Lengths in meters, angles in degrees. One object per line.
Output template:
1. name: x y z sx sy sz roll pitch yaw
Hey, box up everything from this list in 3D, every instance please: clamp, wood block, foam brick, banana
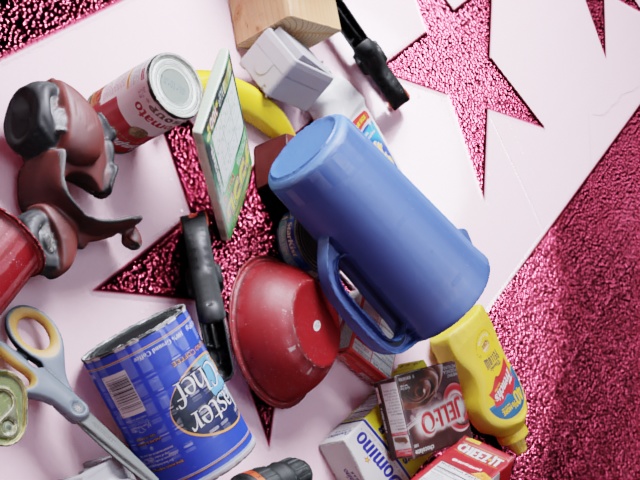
1. clamp: -0.109 0.038 1.013 0.039 0.120 0.171 -10 63 -13
2. wood block: -0.053 -0.328 1.233 0.090 0.090 0.206 3 72 -48
3. clamp: 0.063 -0.221 1.308 0.209 0.036 0.165 48 11 -43
4. foam brick: -0.028 -0.078 1.187 0.078 0.053 0.051 16 63 -42
5. banana: -0.101 -0.145 1.149 0.197 0.037 0.069 3 86 -46

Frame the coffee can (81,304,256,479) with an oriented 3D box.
1. coffee can: -0.133 0.142 0.944 0.102 0.103 0.140 -34 100 -48

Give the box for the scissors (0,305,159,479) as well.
1. scissors: -0.205 0.126 0.900 0.201 0.016 0.096 33 42 -14

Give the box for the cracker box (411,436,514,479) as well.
1. cracker box: 0.110 0.322 1.107 0.213 0.072 0.164 -24 129 -50

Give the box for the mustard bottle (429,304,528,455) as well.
1. mustard bottle: 0.210 0.183 1.334 0.096 0.058 0.191 -36 102 -48

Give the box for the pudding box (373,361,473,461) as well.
1. pudding box: 0.114 0.187 1.172 0.113 0.039 0.090 -7 80 -45

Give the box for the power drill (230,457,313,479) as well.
1. power drill: -0.052 0.311 1.000 0.184 0.057 0.187 -15 83 -46

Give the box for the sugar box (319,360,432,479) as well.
1. sugar box: 0.080 0.217 1.189 0.175 0.048 0.093 -39 103 -49

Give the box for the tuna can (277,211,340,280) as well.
1. tuna can: -0.008 0.001 1.190 0.086 0.034 0.086 21 60 -41

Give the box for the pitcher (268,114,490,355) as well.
1. pitcher: 0.055 -0.006 1.123 0.242 0.145 0.149 46 15 -22

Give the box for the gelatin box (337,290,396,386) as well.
1. gelatin box: 0.055 0.110 1.218 0.073 0.030 0.089 42 48 -30

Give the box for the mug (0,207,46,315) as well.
1. mug: -0.281 0.017 0.837 0.081 0.093 0.117 -60 150 -36

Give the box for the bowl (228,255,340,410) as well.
1. bowl: -0.025 0.090 1.096 0.161 0.055 0.162 30 54 -52

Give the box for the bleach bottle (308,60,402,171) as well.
1. bleach bottle: 0.043 -0.092 1.263 0.102 0.068 0.251 -30 94 -46

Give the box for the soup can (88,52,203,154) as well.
1. soup can: -0.167 -0.130 1.018 0.068 0.102 0.068 21 60 -41

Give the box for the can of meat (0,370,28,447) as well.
1. can of meat: -0.285 0.130 0.798 0.101 0.084 0.057 13 66 -44
